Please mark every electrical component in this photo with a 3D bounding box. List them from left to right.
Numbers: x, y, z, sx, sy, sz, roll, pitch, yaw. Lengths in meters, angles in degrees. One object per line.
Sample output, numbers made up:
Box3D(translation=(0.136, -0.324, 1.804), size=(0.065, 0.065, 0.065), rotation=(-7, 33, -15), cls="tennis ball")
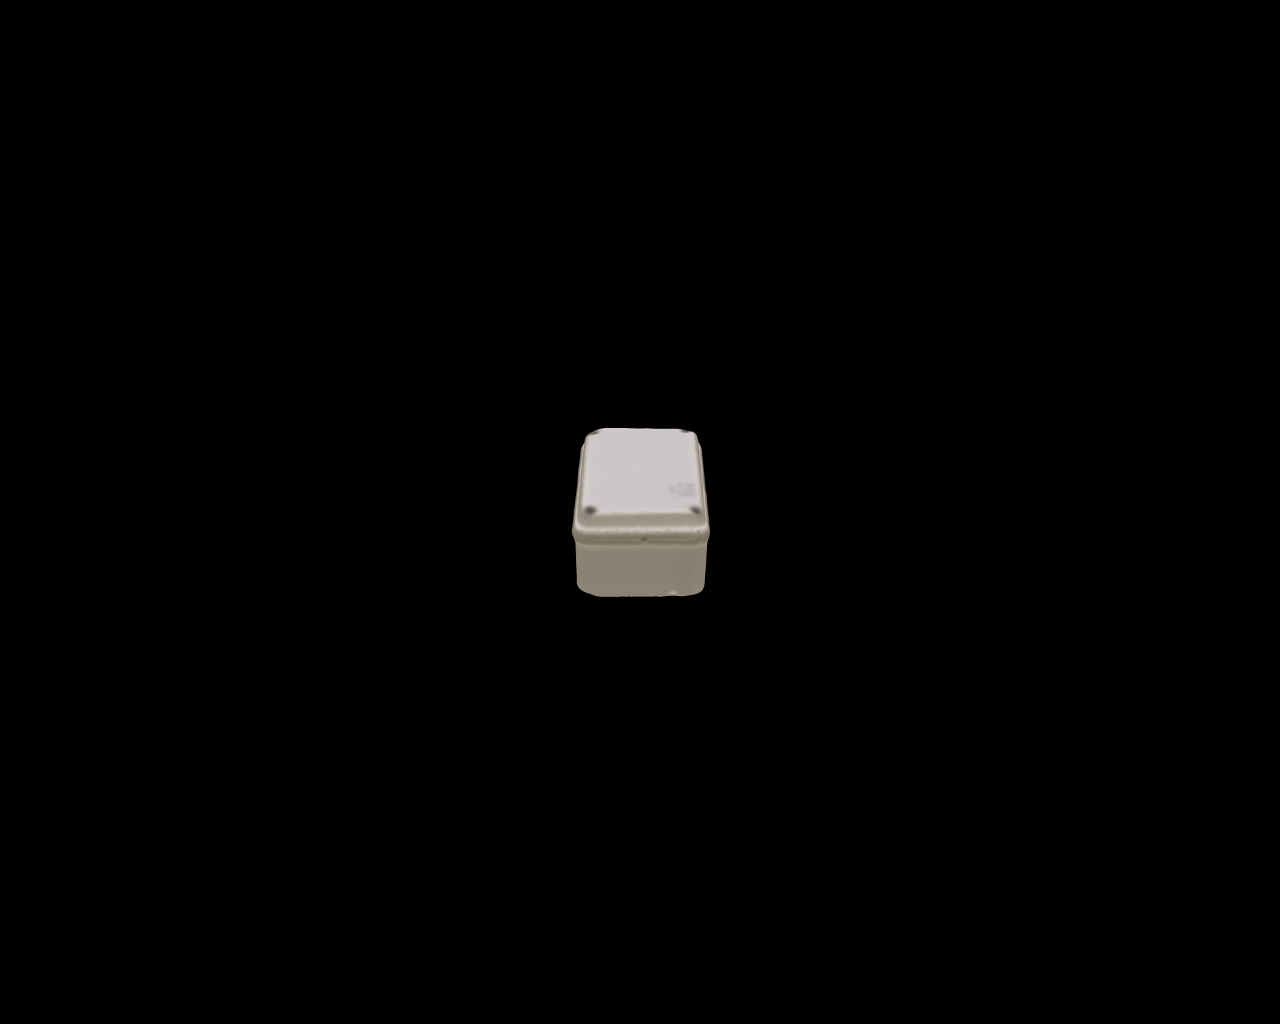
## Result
Box3D(translation=(0.001, -0.003, 0.650), size=(0.078, 0.057, 0.113), rotation=(0, 32, 0), cls="electrical component")
